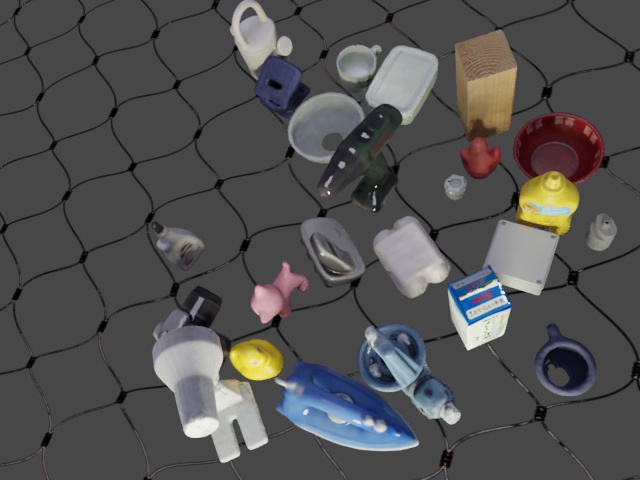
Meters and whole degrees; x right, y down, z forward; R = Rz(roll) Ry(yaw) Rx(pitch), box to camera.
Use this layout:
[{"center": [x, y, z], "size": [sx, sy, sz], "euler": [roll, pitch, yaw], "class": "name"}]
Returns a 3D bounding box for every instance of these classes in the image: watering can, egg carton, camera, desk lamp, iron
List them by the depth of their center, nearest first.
[{"center": [0.042, 0.290, 0.979], "size": [0.257, 0.142, 0.119], "euler": [17, 74, 20], "class": "iron"}, {"center": [-0.194, 0.271, 1.007], "size": [0.118, 0.214, 0.203], "euler": [-27, 64, 3], "class": "desk lamp"}, {"center": [0.171, 0.032, 1.089], "size": [0.107, 0.069, 0.150], "euler": [-33, 64, 0], "class": "egg carton"}, {"center": [-0.241, 0.166, 1.125], "size": [0.142, 0.101, 0.137], "euler": [23, 76, 22], "class": "camera"}, {"center": [-0.136, -0.458, 1.297], "size": [0.172, 0.194, 0.101], "euler": [7, 71, 17], "class": "watering can"}]

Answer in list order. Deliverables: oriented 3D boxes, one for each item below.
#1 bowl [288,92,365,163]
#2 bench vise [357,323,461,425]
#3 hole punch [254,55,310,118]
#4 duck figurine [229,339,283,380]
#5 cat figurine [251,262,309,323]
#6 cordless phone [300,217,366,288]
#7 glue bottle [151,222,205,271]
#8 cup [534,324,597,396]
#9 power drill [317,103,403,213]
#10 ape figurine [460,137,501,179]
[{"center": [0.021, -0.228, 1.230], "size": [0.167, 0.075, 0.167], "euler": [-5, 67, 13], "class": "bowl"}, {"center": [0.148, 0.205, 0.942], "size": [0.206, 0.220, 0.121], "euler": [23, 76, 22], "class": "bench vise"}, {"center": [-0.090, -0.347, 1.297], "size": [0.108, 0.091, 0.101], "euler": [32, 80, 24], "class": "hole punch"}, {"center": [-0.129, 0.220, 1.082], "size": [0.104, 0.086, 0.077], "euler": [10, 71, 18], "class": "duck figurine"}, {"center": [-0.086, 0.100, 1.101], "size": [0.067, 0.118, 0.128], "euler": [24, 76, 22], "class": "cat figurine"}, {"center": [0.010, 0.004, 1.078], "size": [0.094, 0.185, 0.147], "euler": [-32, 64, 1], "class": "cordless phone"}, {"center": [-0.297, 0.003, 1.165], "size": [0.037, 0.173, 0.078], "euler": [27, 78, 23], "class": "glue bottle"}, {"center": [0.395, 0.204, 0.948], "size": [0.091, 0.095, 0.117], "euler": [-15, 66, 9], "class": "cup"}, {"center": [0.087, -0.138, 1.102], "size": [0.075, 0.209, 0.230], "euler": [28, 78, 23], "class": "power drill"}, {"center": [0.312, -0.168, 1.121], "size": [0.077, 0.092, 0.076], "euler": [16, 74, 20], "class": "ape figurine"}]
